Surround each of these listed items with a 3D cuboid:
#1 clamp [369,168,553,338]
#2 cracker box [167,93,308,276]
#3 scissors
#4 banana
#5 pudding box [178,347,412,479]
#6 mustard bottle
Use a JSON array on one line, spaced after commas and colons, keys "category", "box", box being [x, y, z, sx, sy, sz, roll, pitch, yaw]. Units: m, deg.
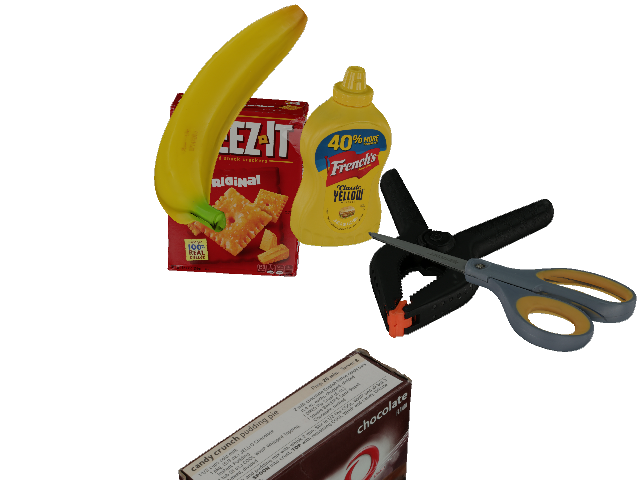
[{"category": "clamp", "box": [0.093, 0.006, 0.935, 0.165, 0.036, 0.209, 17, 42, 25]}, {"category": "cracker box", "box": [-0.103, -0.065, 1.314, 0.164, 0.214, 0.072, 4, 22, 0]}, {"category": "scissors", "box": [0.111, 0.033, 0.734, 0.202, 0.016, 0.096, 10, 31, 21]}, {"category": "banana", "box": [-0.062, -0.077, 0.678, 0.070, 0.197, 0.037, 3, -38, 18]}, {"category": "pudding box", "box": [-0.009, 0.114, 0.485, 0.039, 0.090, 0.113, 30, 47, 34]}, {"category": "mustard bottle", "box": [0.025, -0.089, 1.111, 0.096, 0.192, 0.058, -4, 30, -19]}]
